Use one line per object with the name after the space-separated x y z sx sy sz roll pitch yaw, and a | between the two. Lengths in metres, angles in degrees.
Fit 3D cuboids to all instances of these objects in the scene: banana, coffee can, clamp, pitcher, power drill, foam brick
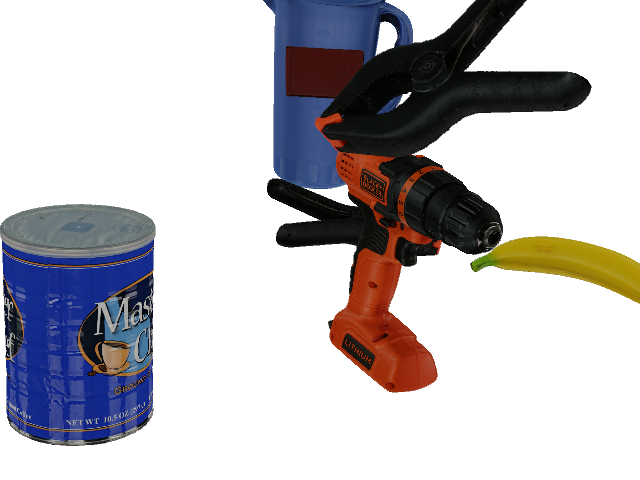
0.252 0.029 1.047 0.198 0.037 0.069 10 47 26 | banana
-0.167 0.055 0.739 0.103 0.140 0.103 3 17 -1 | coffee can
0.080 -0.093 0.656 0.172 0.120 0.039 -33 -47 14 | clamp
0.013 -0.190 1.311 0.144 0.243 0.149 -9 29 -27 | pitcher
0.070 0.024 0.861 0.057 0.188 0.185 -7 27 -30 | power drill
0.038 -0.013 1.204 0.210 0.036 0.164 14 22 -5 | clamp
0.003 -0.173 1.101 0.078 0.051 0.053 2 10 -6 | foam brick
